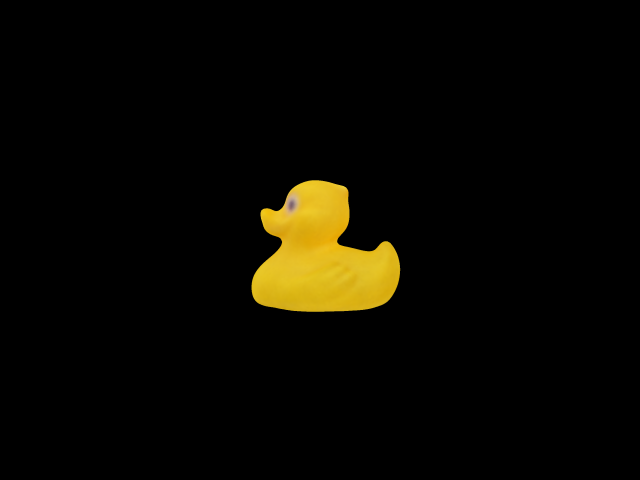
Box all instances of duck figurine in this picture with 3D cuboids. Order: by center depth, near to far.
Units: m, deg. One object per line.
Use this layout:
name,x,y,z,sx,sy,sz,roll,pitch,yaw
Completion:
duck figurine,0.004,0.001,0.400,0.104,0.086,0.077,1,7,9
